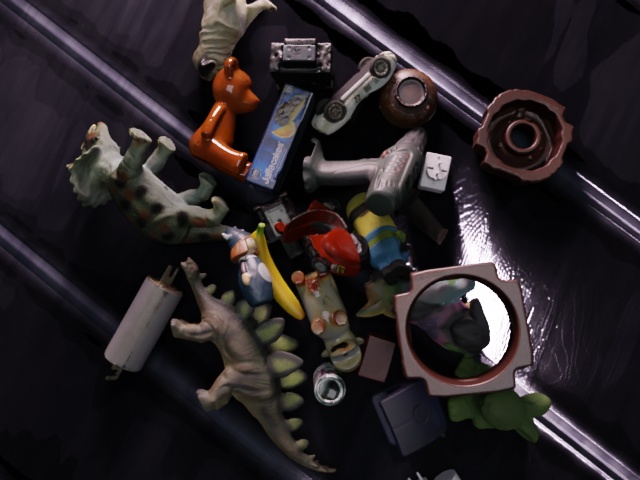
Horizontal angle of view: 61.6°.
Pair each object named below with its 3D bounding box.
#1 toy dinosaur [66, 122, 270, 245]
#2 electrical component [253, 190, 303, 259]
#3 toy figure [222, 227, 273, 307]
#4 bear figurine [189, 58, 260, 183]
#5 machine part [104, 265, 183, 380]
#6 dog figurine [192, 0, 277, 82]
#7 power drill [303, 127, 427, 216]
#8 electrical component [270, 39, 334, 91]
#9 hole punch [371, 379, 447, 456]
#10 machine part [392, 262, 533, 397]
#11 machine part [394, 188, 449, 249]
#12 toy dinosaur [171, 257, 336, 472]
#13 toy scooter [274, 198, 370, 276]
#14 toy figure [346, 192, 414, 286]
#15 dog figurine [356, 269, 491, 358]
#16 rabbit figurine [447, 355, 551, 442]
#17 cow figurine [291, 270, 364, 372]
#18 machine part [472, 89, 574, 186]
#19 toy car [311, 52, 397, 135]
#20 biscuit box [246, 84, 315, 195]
[{"bbox_3d":[-0.302,-0.070,1.006,0.404,0.131,0.192,44,106,-6],"label":"toy dinosaur"},{"bbox_3d":[-0.069,-0.026,1.018,0.075,0.048,0.119,-29,103,3],"label":"electrical component"},{"bbox_3d":[-0.127,0.043,0.959,0.058,0.064,0.154,-18,77,-14],"label":"toy figure"},{"bbox_3d":[-0.160,-0.225,1.004,0.132,0.120,0.196,26,83,0],"label":"bear figurine"},{"bbox_3d":[-0.331,0.156,1.011,0.079,0.079,0.243,28,89,4],"label":"machine part"},{"bbox_3d":[-0.200,-0.420,1.032,0.190,0.121,0.172,-47,48,19],"label":"dog figurine"},{"bbox_3d":[0.082,-0.138,0.982,0.207,0.085,0.232,10,47,11],"label":"power drill"},{"bbox_3d":[-0.033,-0.321,0.991,0.115,0.134,0.058,0,87,5],"label":"electrical component"},{"bbox_3d":[0.165,0.315,0.975,0.116,0.092,0.142,-24,83,-2],"label":"hole punch"},{"bbox_3d":[0.226,0.143,0.867,0.202,0.087,0.201,-9,82,11],"label":"machine part"},{"bbox_3d":[0.184,-0.046,1.003,0.139,0.039,0.084,48,55,1],"label":"machine part"},{"bbox_3d":[-0.128,0.239,0.985,0.199,0.105,0.471,-25,93,-2],"label":"toy dinosaur"},{"bbox_3d":[-0.002,-0.003,0.946,0.135,0.075,0.184,-9,47,-23],"label":"toy scooter"},{"bbox_3d":[0.107,-0.009,0.963,0.082,0.089,0.180,-18,51,-2],"label":"toy figure"},{"bbox_3d":[0.178,0.132,0.973,0.219,0.108,0.191,-15,82,6],"label":"dog figurine"},{"bbox_3d":[0.306,0.289,0.925,0.159,0.170,0.121,22,90,4],"label":"rabbit figurine"},{"bbox_3d":[0.018,0.148,0.983,0.085,0.127,0.195,-24,72,1],"label":"cow figurine"},{"bbox_3d":[0.376,-0.189,1.004,0.179,0.056,0.179,0,86,3],"label":"machine part"},{"bbox_3d":[0.065,-0.277,1.011,0.202,0.074,0.056,-44,114,0],"label":"toy car"},{"bbox_3d":[-0.074,-0.189,1.022,0.059,0.063,0.202,22,88,5],"label":"biscuit box"}]
